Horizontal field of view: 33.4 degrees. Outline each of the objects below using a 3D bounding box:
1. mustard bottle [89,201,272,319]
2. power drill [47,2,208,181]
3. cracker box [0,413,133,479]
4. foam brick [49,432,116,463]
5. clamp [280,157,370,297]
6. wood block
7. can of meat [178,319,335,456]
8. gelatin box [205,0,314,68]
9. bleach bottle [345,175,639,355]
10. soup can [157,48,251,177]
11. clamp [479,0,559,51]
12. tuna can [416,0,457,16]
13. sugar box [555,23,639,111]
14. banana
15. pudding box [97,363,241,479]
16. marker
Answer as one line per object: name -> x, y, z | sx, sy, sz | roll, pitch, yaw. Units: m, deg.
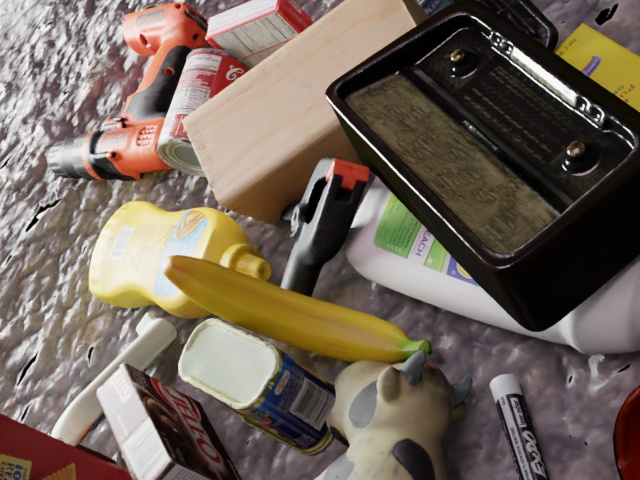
mustard bottle -> -0.115, 0.018, 0.918 | 0.192, 0.058, 0.096 | 5, 67, 42
power drill -> -0.191, -0.147, 1.098 | 0.185, 0.057, 0.187 | -2, 64, 35
cracker box -> -0.194, 0.225, 0.730 | 0.072, 0.213, 0.164 | -2, 61, 37
foam brick -> -0.199, 0.199, 0.852 | 0.053, 0.078, 0.051 | -45, 45, 7
clamp -> -0.005, 0.001, 0.803 | 0.172, 0.039, 0.120 | 125, 149, -64
wood block -> 0.004, -0.109, 0.865 | 0.206, 0.090, 0.090 | -33, 68, 18
can of meat -> -0.043, 0.105, 0.779 | 0.102, 0.083, 0.057 | 18, 73, 45
gelatin box -> -0.050, -0.190, 0.995 | 0.089, 0.073, 0.030 | -15, 53, 32
bleach bottle -> 0.136, 0.010, 0.711 | 0.251, 0.068, 0.102 | 17, 74, 43
soup can -> -0.107, -0.119, 0.997 | 0.069, 0.068, 0.102 | -4, 60, 38
clamp -> 0.104, -0.219, 0.838 | 0.210, 0.164, 0.036 | -78, 12, -57
tuna can -> 0.078, -0.215, 0.933 | 0.086, 0.033, 0.086 | -21, 50, 28
sugar box -> 0.208, -0.070, 0.717 | 0.093, 0.048, 0.176 | -47, 42, 4
banana -> -0.017, 0.052, 0.768 | 0.198, 0.070, 0.037 | 16, 62, 4
pudding box -> -0.111, 0.152, 0.800 | 0.039, 0.090, 0.114 | -45, 44, 9
marker -> 0.129, 0.138, 0.660 | 0.020, 0.020, 0.121 | -30, 46, 21
